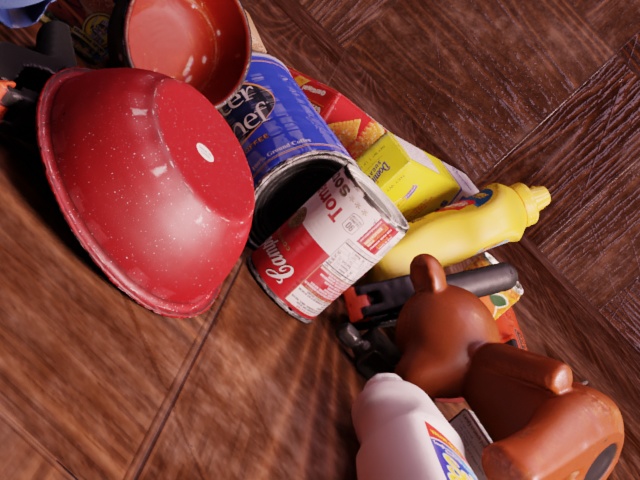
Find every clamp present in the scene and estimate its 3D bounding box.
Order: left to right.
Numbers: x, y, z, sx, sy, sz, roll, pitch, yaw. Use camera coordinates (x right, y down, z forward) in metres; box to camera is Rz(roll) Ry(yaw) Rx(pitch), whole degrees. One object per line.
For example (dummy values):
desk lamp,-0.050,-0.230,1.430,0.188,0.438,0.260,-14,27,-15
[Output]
clamp,-0.148,-0.081,0.671,0.164,0.036,0.210,38,14,0
clamp,0.087,0.047,0.882,0.171,0.120,0.039,3,58,-58

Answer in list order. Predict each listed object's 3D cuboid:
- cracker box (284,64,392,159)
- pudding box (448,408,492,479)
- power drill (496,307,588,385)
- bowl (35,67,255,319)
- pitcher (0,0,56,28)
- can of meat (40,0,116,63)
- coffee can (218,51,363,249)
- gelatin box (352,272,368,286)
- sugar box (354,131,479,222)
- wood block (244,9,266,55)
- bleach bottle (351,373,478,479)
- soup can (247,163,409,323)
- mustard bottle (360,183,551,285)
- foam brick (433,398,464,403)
cracker box,0.008,-0.108,1.127,0.164,0.072,0.213,32,0,40
pudding box,0.146,0.188,0.808,0.089,0.039,0.114,32,17,-44
power drill,0.224,0.166,1.059,0.187,0.057,0.184,42,27,-35
bowl,-0.086,-0.039,0.609,0.162,0.055,0.162,47,27,-33
pitcher,-0.240,-0.274,0.755,0.144,0.149,0.243,29,17,-36
can of meat,-0.183,-0.202,0.838,0.102,0.084,0.057,42,14,-21
coffee can,-0.040,-0.070,0.851,0.102,0.103,0.140,33,18,-47
gelatin box,-0.006,0.001,0.912,0.089,0.030,0.073,35,16,-49
sugar box,0.080,-0.037,1.004,0.176,0.093,0.048,19,33,-56
wood block,-0.117,-0.189,0.968,0.090,0.091,0.206,44,9,-20
bleach bottle,0.059,0.146,0.598,0.102,0.068,0.251,43,10,-24
soup can,0.006,0.002,0.779,0.068,0.102,0.068,44,13,-13
mustard bottle,0.123,-0.007,0.964,0.096,0.191,0.058,163,-95,-76
foam brick,0.115,0.106,0.932,0.053,0.051,0.078,51,13,23
